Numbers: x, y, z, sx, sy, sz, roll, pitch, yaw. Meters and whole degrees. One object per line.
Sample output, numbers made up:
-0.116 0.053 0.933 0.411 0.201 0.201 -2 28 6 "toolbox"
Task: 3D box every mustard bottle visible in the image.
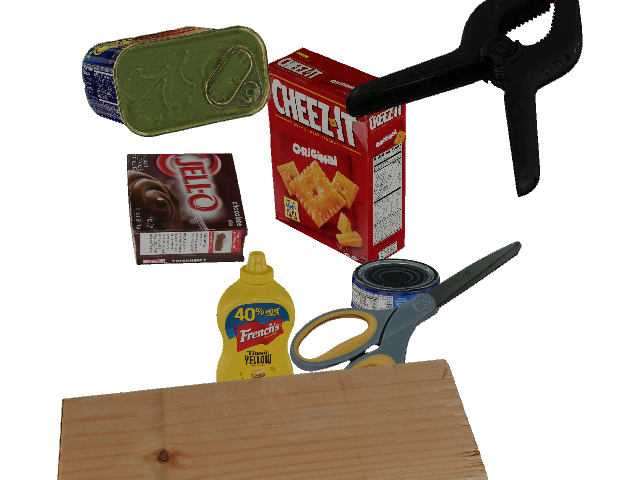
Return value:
-0.079 0.105 1.315 0.096 0.192 0.058 -2 20 -10 "mustard bottle"

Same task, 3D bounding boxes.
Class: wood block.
-0.027 0.132 0.560 0.206 0.090 0.091 -5 38 -7 "wood block"

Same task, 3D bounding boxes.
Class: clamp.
0.145 -0.129 0.821 0.165 0.209 0.036 37 -22 28 "clamp"

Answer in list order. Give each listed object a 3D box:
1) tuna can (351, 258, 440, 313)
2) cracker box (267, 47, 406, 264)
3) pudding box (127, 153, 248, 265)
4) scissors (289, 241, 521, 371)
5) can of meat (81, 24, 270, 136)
0.072 0.047 1.027 0.086 0.034 0.086 0 20 0 "tuna can"
0.017 -0.094 1.239 0.164 0.214 0.072 28 46 36 "cracker box"
-0.111 -0.028 0.872 0.090 0.039 0.113 -3 40 -11 "pudding box"
0.077 0.070 0.811 0.201 0.096 0.016 -17 -27 -7 "scissors"
-0.096 -0.107 0.692 0.102 0.057 0.084 -16 19 -25 "can of meat"
